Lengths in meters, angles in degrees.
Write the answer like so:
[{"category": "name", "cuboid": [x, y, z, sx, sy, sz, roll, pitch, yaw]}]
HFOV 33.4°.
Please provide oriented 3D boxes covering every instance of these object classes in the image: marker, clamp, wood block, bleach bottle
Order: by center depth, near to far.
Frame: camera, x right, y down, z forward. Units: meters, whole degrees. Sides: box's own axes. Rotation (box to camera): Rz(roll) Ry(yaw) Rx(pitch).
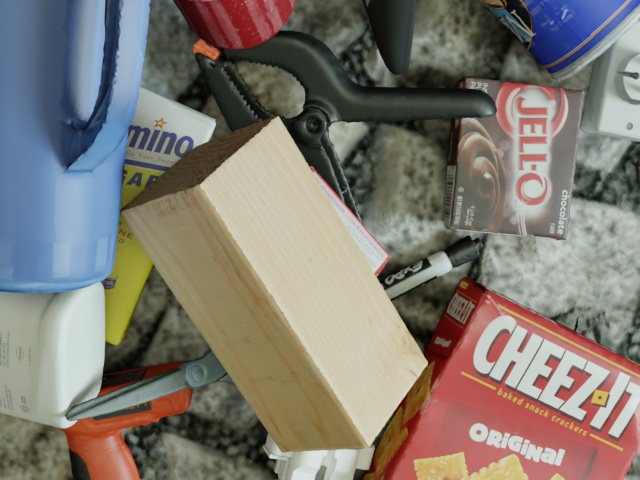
[{"category": "wood block", "cuboid": [-0.028, 0.034, 0.718, 0.090, 0.090, 0.206, -48, 114, -41]}, {"category": "bleach bottle", "cuboid": [-0.274, 0.053, 0.729, 0.251, 0.068, 0.103, 12, 115, 12]}, {"category": "clamp", "cuboid": [-0.002, -0.076, 0.767, 0.210, 0.036, 0.165, 28, 112, 1]}, {"category": "marker", "cuboid": [0.067, 0.029, 0.800, 0.121, 0.020, 0.020, -27, 97, -2]}]

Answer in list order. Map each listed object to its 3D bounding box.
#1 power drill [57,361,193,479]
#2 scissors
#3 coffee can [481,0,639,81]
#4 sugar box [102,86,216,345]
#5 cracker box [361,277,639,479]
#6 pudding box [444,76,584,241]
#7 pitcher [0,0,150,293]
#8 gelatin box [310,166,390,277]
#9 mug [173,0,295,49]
[{"category": "power drill", "cuboid": [-0.114, 0.188, 0.783, 0.184, 0.057, 0.187, -9, 97, -3]}, {"category": "scissors", "cuboid": [-0.083, 0.074, 0.750, 0.201, 0.016, 0.096, 4, 80, -35]}, {"category": "coffee can", "cuboid": [0.154, -0.196, 0.741, 0.140, 0.103, 0.103, 44, 91, -7]}, {"category": "sugar box", "cuboid": [-0.150, -0.024, 0.765, 0.093, 0.048, 0.176, 23, 95, -6]}, {"category": "cracker box", "cuboid": [0.135, 0.160, 0.791, 0.164, 0.072, 0.214, 26, 93, -10]}, {"category": "pudding box", "cuboid": [0.141, -0.060, 0.787, 0.090, 0.039, 0.113, 5, 96, -6]}, {"category": "pitcher", "cuboid": [-0.167, -0.093, 0.641, 0.145, 0.149, 0.243, 4, 99, -1]}, {"category": "gelatin box", "cuboid": [-0.005, 0.001, 0.765, 0.089, 0.073, 0.030, 48, 48, -8]}, {"category": "mug", "cuboid": [-0.056, -0.190, 0.713, 0.093, 0.081, 0.117, 27, 79, 17]}]
